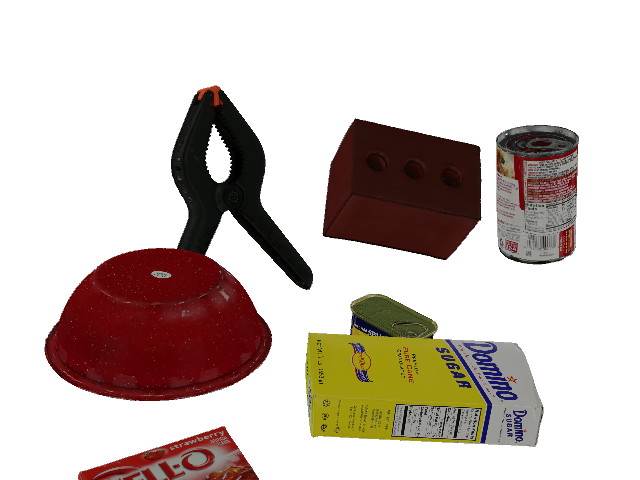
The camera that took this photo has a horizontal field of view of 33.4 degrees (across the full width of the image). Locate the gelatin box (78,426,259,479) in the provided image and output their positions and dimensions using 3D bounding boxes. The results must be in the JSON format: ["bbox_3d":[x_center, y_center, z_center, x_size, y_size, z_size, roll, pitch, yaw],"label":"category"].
[{"bbox_3d":[-0.079,0.142,0.579,0.089,0.030,0.073,-14,27,-20],"label":"gelatin box"}]

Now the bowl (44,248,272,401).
[{"bbox_3d":[-0.114,0.048,0.756,0.162,0.055,0.162,2,24,-1],"label":"bowl"}]

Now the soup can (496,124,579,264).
[{"bbox_3d":[0.184,-0.039,0.907,0.068,0.102,0.068,-5,25,2],"label":"soup can"}]

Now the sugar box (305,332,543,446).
[{"bbox_3d":[0.078,0.115,0.839,0.176,0.048,0.093,1,28,-3],"label":"sugar box"}]

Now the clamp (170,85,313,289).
[{"bbox_3d":[-0.080,-0.035,0.983,0.164,0.210,0.036,-3,2,-36],"label":"clamp"}]

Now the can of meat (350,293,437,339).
[{"bbox_3d":[0.079,0.121,1.220,0.102,0.084,0.057,26,33,36],"label":"can of meat"}]

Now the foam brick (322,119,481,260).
[{"bbox_3d":[0.046,-0.028,0.612,0.078,0.053,0.051,10,-30,-11],"label":"foam brick"}]
